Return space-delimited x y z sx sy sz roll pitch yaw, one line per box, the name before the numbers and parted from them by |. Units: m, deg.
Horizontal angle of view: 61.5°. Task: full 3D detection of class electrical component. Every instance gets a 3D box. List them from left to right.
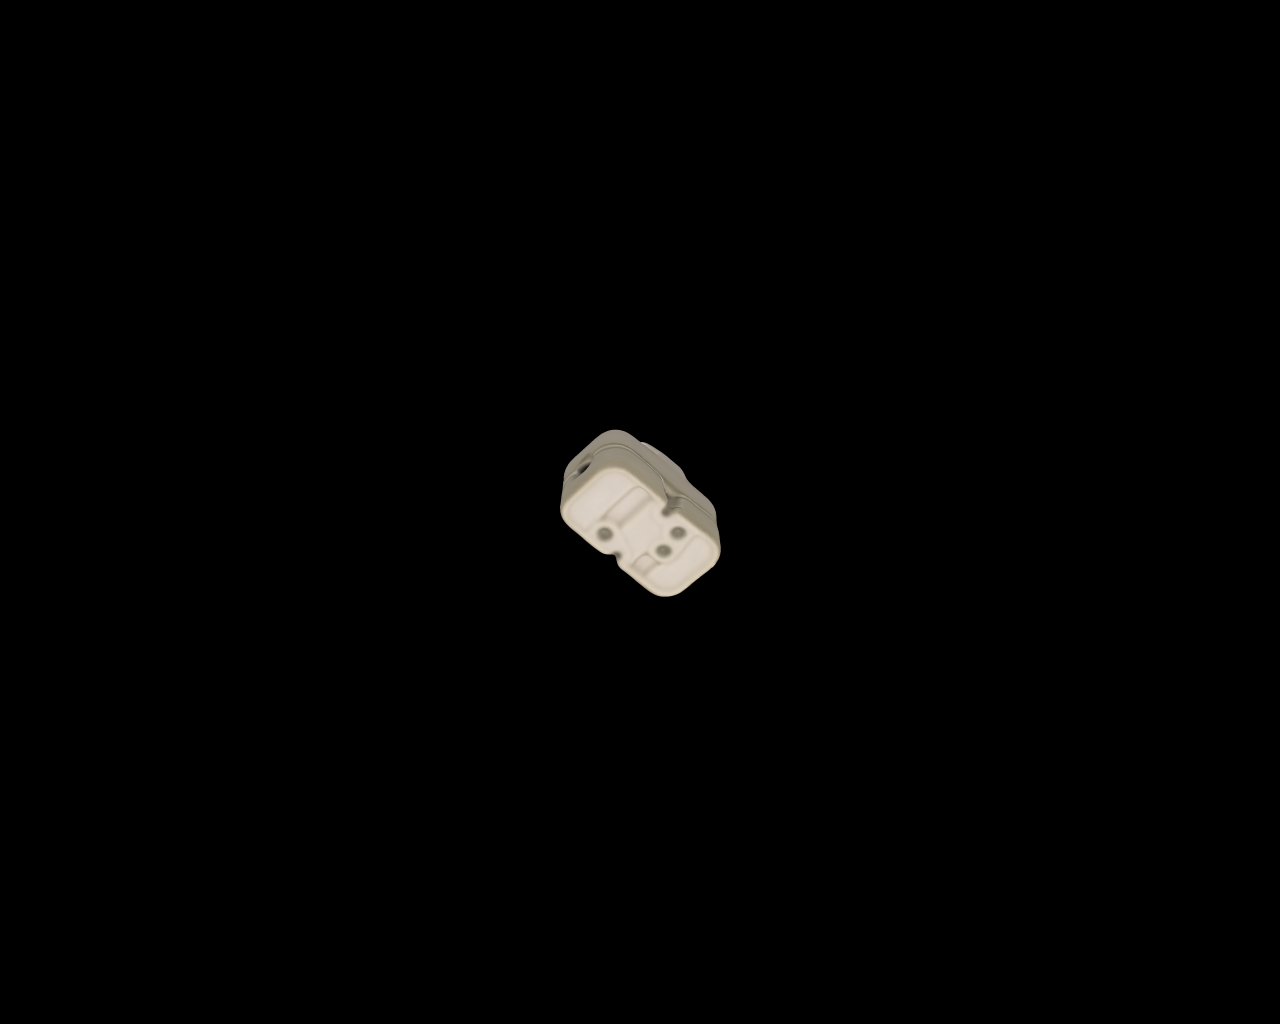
electrical component | 0.001 -0.003 0.650 0.095 0.053 0.059 39 24 -22
